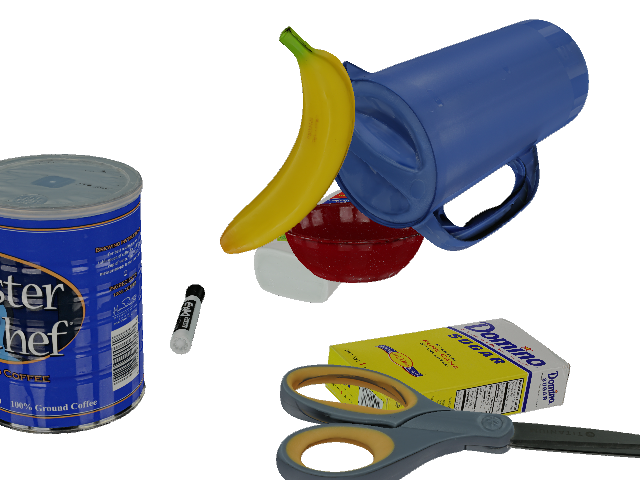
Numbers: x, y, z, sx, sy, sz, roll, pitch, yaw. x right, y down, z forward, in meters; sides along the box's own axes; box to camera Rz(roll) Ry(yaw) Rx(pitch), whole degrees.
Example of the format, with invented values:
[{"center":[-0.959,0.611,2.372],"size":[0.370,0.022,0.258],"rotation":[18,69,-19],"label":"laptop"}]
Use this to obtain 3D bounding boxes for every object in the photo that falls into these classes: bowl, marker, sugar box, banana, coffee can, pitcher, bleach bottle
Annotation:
[{"center":[0.036,0.004,1.101],"size":[0.162,0.055,0.162],"rotation":[-1,15,0],"label":"bowl"},{"center":[-0.123,0.071,1.000],"size":[0.020,0.020,0.121],"rotation":[0,21,1],"label":"marker"},{"center":[0.103,0.108,0.862],"size":[0.175,0.048,0.093],"rotation":[-9,26,-27],"label":"sugar box"},{"center":[-0.018,-0.062,0.771],"size":[0.069,0.198,0.037],"rotation":[19,35,-1],"label":"banana"},{"center":[-0.158,0.029,0.641],"size":[0.103,0.140,0.103],"rotation":[2,21,-1],"label":"coffee can"},{"center":[0.134,-0.105,0.951],"size":[0.242,0.149,0.145],"rotation":[-28,38,-35],"label":"pitcher"},{"center":[0.021,-0.019,1.332],"size":[0.103,0.068,0.250],"rotation":[13,36,23],"label":"bleach bottle"}]

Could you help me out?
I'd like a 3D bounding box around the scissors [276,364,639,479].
[{"center":[0.067,0.099,0.497],"size":[0.202,0.016,0.096],"rotation":[12,32,21],"label":"scissors"}]
